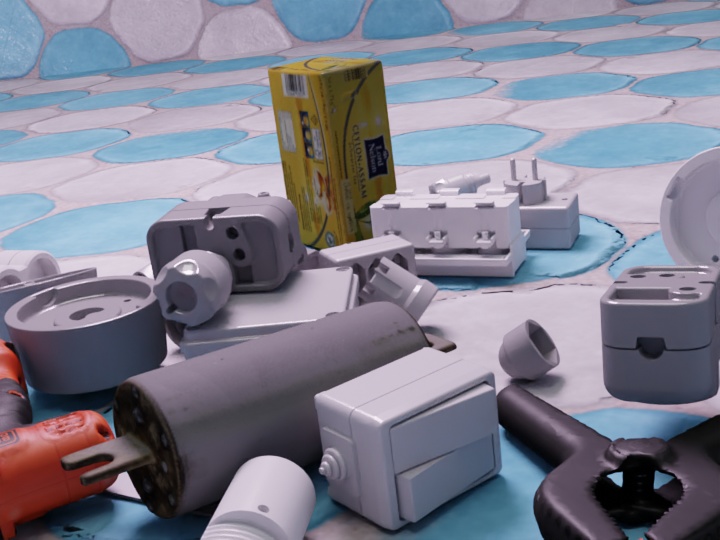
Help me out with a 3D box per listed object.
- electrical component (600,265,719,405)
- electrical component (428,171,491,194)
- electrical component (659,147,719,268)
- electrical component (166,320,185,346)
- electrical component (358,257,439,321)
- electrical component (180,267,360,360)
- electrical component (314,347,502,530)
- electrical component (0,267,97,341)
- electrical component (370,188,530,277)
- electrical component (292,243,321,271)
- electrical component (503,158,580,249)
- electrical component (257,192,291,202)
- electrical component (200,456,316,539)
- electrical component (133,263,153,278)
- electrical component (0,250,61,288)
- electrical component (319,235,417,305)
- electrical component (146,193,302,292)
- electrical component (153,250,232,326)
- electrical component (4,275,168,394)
[{"bbox_3d":[0.163,0.035,0.576,0.054,0.059,0.095,0,12,24],"label":"electrical component"},{"bbox_3d":[0.102,-0.083,1.076,0.061,0.035,0.035,-21,21,-14],"label":"electrical component"},{"bbox_3d":[0.282,-0.041,0.784,0.108,0.108,0.060,6,16,35],"label":"electrical component"},{"bbox_3d":[-0.118,0.035,0.806,0.040,0.040,0.046,2,14,25],"label":"electrical component"},{"bbox_3d":[0.027,0.017,0.773,0.046,0.040,0.040,34,26,3],"label":"electrical component"},{"bbox_3d":[-0.055,0.044,0.725,0.109,0.056,0.108,-5,18,5],"label":"electrical component"},{"bbox_3d":[0.024,0.088,0.554,0.096,0.061,0.061,-20,22,-34],"label":"electrical component"},{"bbox_3d":[-0.250,0.028,0.833,0.099,0.064,0.099,-6,18,2],"label":"electrical component"},{"bbox_3d":[0.072,-0.032,0.896,0.121,0.063,0.079,1,20,23],"label":"electrical component"},{"bbox_3d":[-0.076,0.005,0.851,0.057,0.058,0.078,11,29,39],"label":"electrical component"},{"bbox_3d":[0.145,-0.061,0.937,0.083,0.075,0.047,1,20,22],"label":"electrical component"},{"bbox_3d":[-0.076,-0.026,0.904,0.043,0.081,0.043,-6,18,2],"label":"electrical component"},{"bbox_3d":[-0.050,0.125,0.499,0.043,0.043,0.081,-3,19,11],"label":"electrical component"},{"bbox_3d":[-0.137,0.000,0.867,0.077,0.079,0.043,-22,65,-38],"label":"electrical component"},{"bbox_3d":[-0.320,0.023,0.894,0.074,0.052,0.138,1,20,23],"label":"electrical component"},{"bbox_3d":[0.000,0.000,0.853,0.066,0.047,0.077,-13,18,-20],"label":"electrical component"},{"bbox_3d":[-0.092,-0.019,0.748,0.095,0.053,0.059,-3,19,13],"label":"electrical component"},{"bbox_3d":[-0.103,0.007,0.690,0.043,0.043,0.062,-2,18,16],"label":"electrical component"},{"bbox_3d":[-0.186,0.050,0.750,0.108,0.060,0.108,-6,18,2],"label":"electrical component"}]
